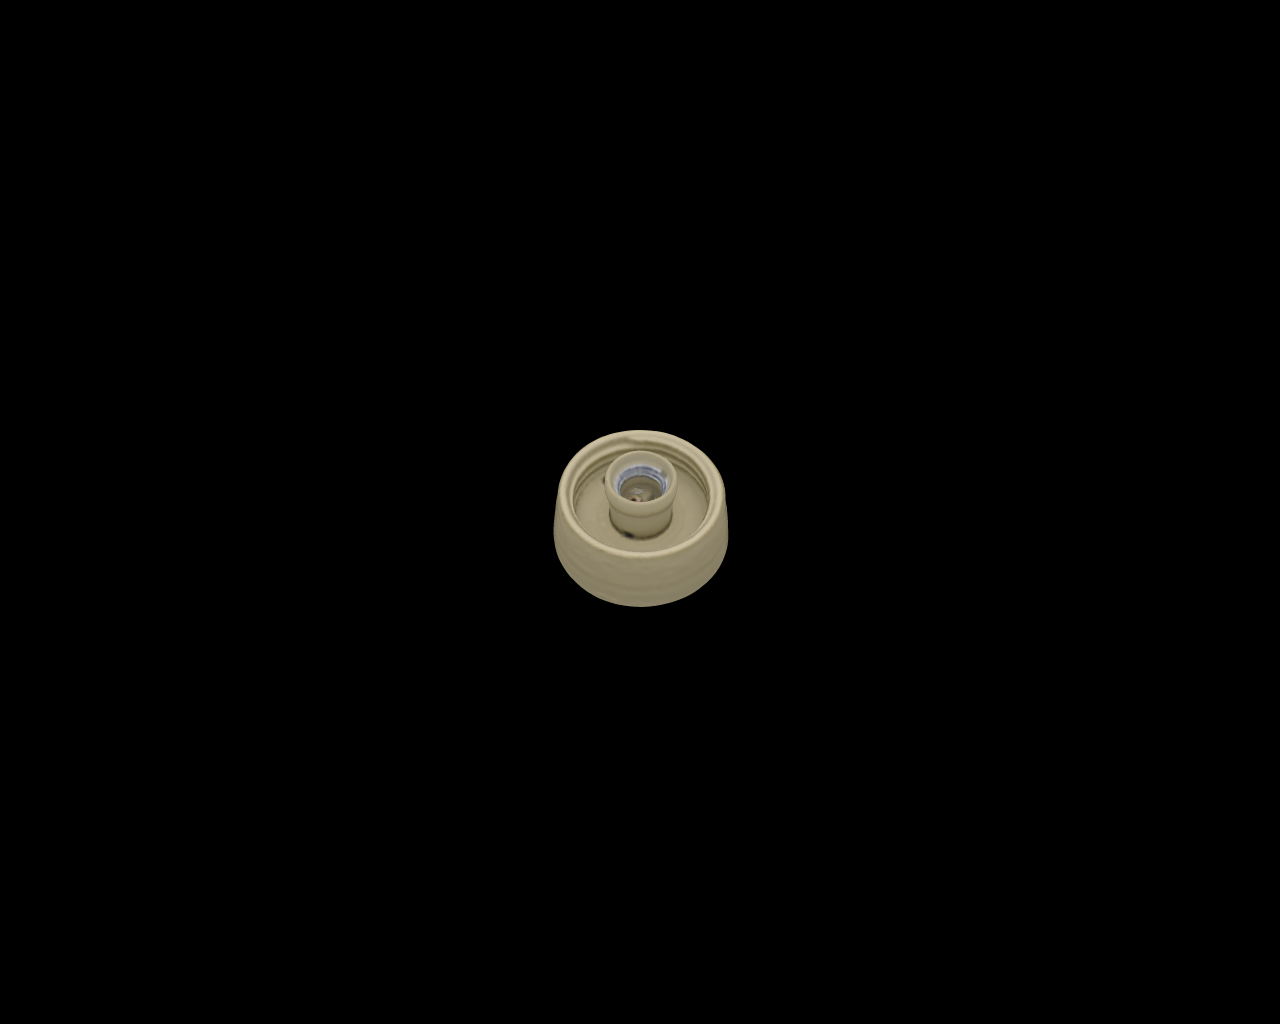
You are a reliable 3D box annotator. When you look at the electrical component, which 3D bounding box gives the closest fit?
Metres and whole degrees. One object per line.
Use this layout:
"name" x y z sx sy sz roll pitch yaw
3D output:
"electrical component" 0.001 -0.003 0.650 0.108 0.108 0.060 0 -37 0
